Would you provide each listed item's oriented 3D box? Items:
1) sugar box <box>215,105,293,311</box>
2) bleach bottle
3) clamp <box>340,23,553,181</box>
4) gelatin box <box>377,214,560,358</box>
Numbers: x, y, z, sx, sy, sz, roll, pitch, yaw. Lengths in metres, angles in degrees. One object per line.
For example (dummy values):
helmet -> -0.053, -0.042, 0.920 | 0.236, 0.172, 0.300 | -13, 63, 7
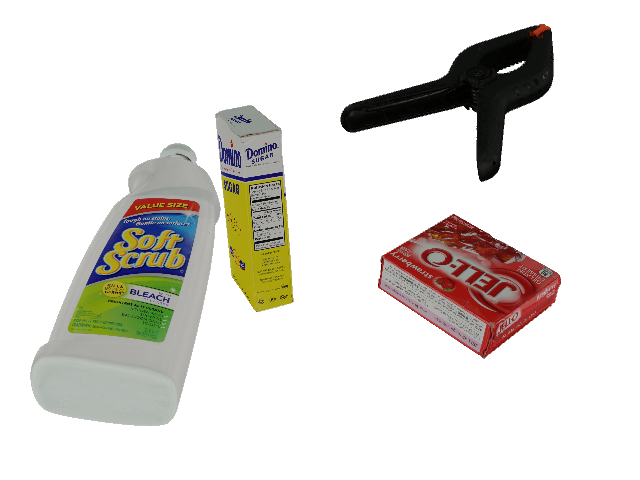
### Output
sugar box -> -0.063, -0.031, 1.015 | 0.048, 0.176, 0.093 | -14, 24, -16
bleach bottle -> -0.133, 0.016, 0.792 | 0.102, 0.068, 0.250 | 9, 44, -3
clamp -> 0.144, -0.126, 0.932 | 0.209, 0.036, 0.165 | -33, 43, -24
gelatin box -> 0.093, 0.026, 0.670 | 0.089, 0.030, 0.073 | 33, 44, 32
